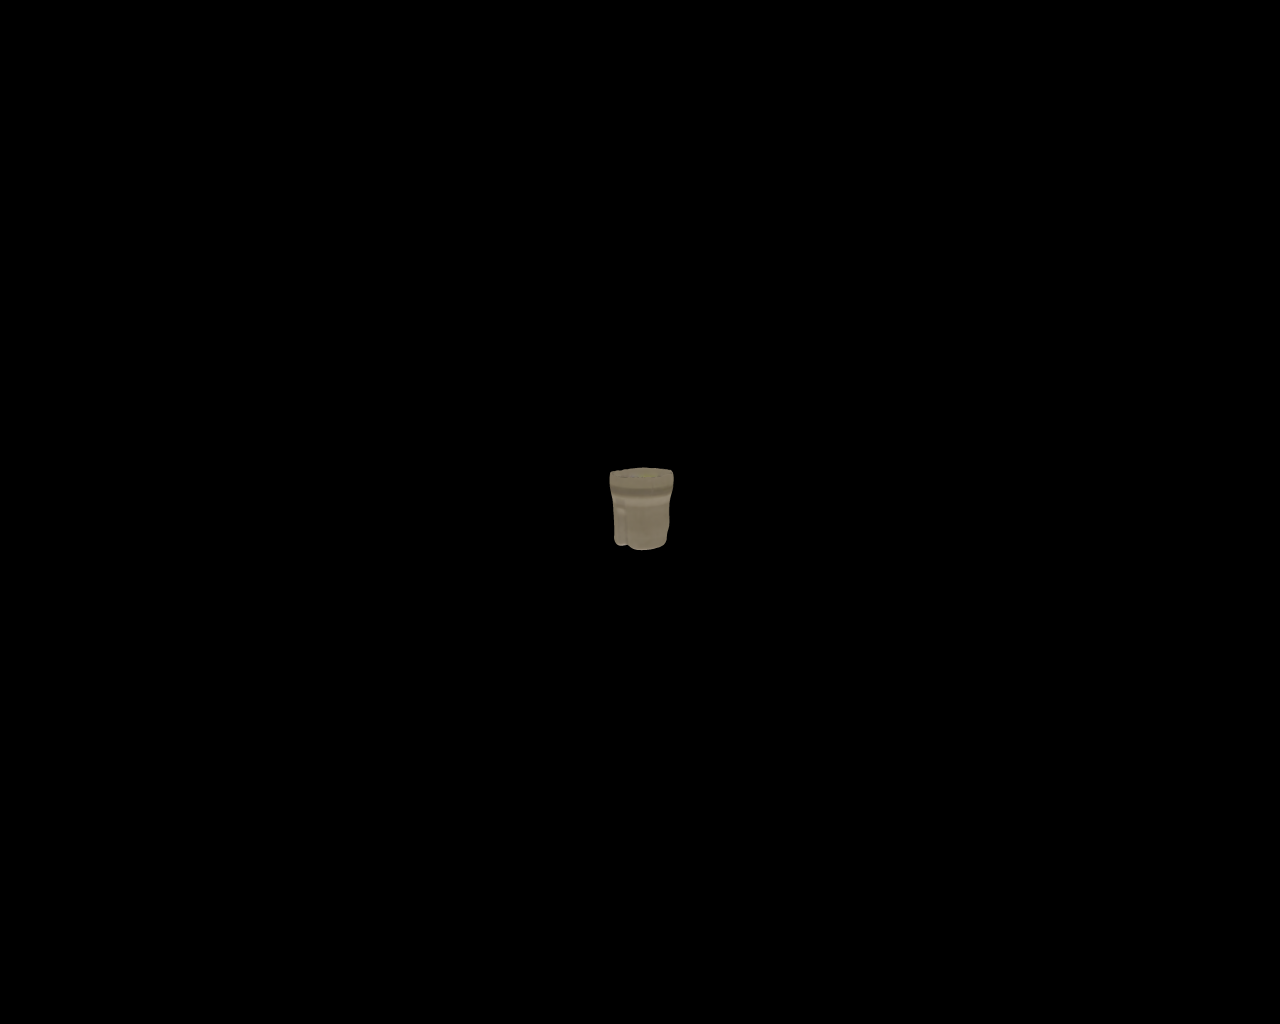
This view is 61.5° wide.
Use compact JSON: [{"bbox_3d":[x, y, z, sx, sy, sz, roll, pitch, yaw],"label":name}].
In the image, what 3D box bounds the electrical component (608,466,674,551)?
[{"bbox_3d":[0.001,-0.003,0.650,0.040,0.046,0.040,0,11,0],"label":"electrical component"}]
